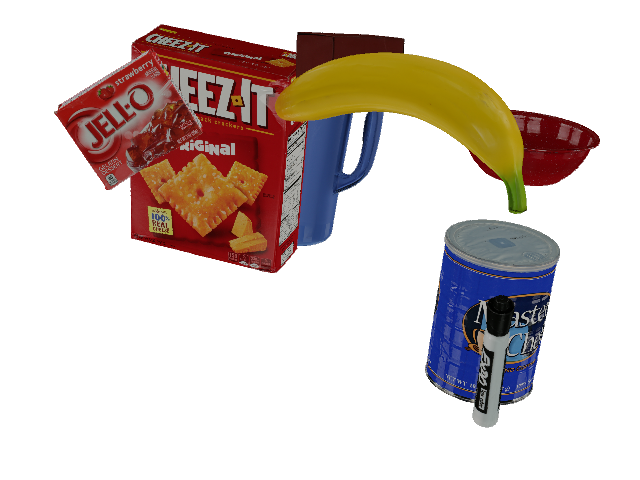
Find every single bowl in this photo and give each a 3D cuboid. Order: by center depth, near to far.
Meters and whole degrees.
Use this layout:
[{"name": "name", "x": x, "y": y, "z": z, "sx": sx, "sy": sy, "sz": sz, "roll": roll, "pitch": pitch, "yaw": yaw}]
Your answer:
[{"name": "bowl", "x": 0.234, "y": -0.103, "z": 1.223, "sx": 0.162, "sy": 0.055, "sz": 0.162, "roll": 5, "pitch": 22, "yaw": -2}]

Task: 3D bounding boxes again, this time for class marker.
[{"name": "marker", "x": 0.121, "y": 0.085, "z": 0.749, "sx": 0.020, "sy": 0.121, "sz": 0.020, "roll": 0, "pitch": 40, "yaw": 0}]

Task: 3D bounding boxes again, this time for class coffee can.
[{"name": "coffee can", "x": 0.156, "y": 0.064, "z": 0.978, "sx": 0.103, "sy": 0.140, "sz": 0.103, "roll": 5, "pitch": 23, "yaw": -2}]

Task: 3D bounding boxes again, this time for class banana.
[{"name": "banana", "x": 0.050, "y": -0.082, "z": 0.659, "sx": 0.198, "sy": 0.069, "sz": 0.037, "roll": 27, "pitch": 7, "yaw": 36}]

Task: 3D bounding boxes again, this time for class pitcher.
[{"name": "pitcher", "x": -0.016, "y": -0.118, "z": 1.420, "sx": 0.144, "sy": 0.243, "sz": 0.149, "roll": -3, "pitch": 24, "yaw": -23}]

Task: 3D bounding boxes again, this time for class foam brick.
[{"name": "foam brick", "x": 0.025, "y": -0.147, "z": 0.899, "sx": 0.078, "sy": 0.051, "sz": 0.053, "roll": -5, "pitch": 16, "yaw": -35}]

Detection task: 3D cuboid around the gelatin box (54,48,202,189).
[{"name": "gelatin box", "x": -0.146, "y": -0.093, "z": 0.817, "sx": 0.089, "sy": 0.073, "sz": 0.030, "roll": -30, "pitch": 18, "yaw": 4}]

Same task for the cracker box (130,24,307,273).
[{"name": "cracker box", "x": -0.101, "y": -0.086, "z": 1.046, "sx": 0.164, "sy": 0.214, "sz": 0.072, "roll": 14, "pitch": 31, "yaw": 15}]
